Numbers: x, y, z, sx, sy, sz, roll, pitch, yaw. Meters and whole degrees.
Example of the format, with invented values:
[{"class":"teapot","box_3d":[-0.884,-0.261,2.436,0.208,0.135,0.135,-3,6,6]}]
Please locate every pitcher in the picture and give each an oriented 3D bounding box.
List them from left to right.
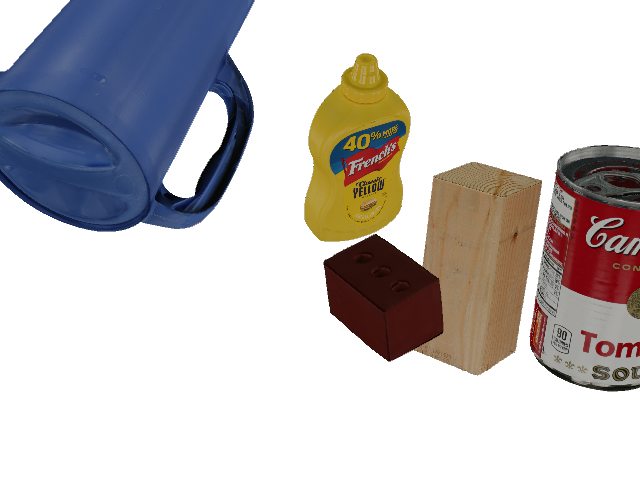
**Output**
[{"class":"pitcher","box_3d":[-0.127,-0.128,0.783,0.145,0.242,0.149,4,-41,26]}]

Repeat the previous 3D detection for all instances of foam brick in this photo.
[{"class":"foam brick","box_3d":[0.046,0.042,0.792,0.052,0.051,0.078,-27,41,-25]}]

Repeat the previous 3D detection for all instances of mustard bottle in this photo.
[{"class":"mustard bottle","box_3d":[0.035,-0.088,0.975,0.096,0.192,0.058,-18,49,-20]}]

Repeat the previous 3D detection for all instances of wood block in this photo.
[{"class":"wood block","box_3d":[0.172,0.029,1.176,0.090,0.206,0.090,20,25,34]}]

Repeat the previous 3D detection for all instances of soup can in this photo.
[{"class":"soup can","box_3d":[0.142,0.013,0.520,0.068,0.102,0.068,2,27,-1]}]
